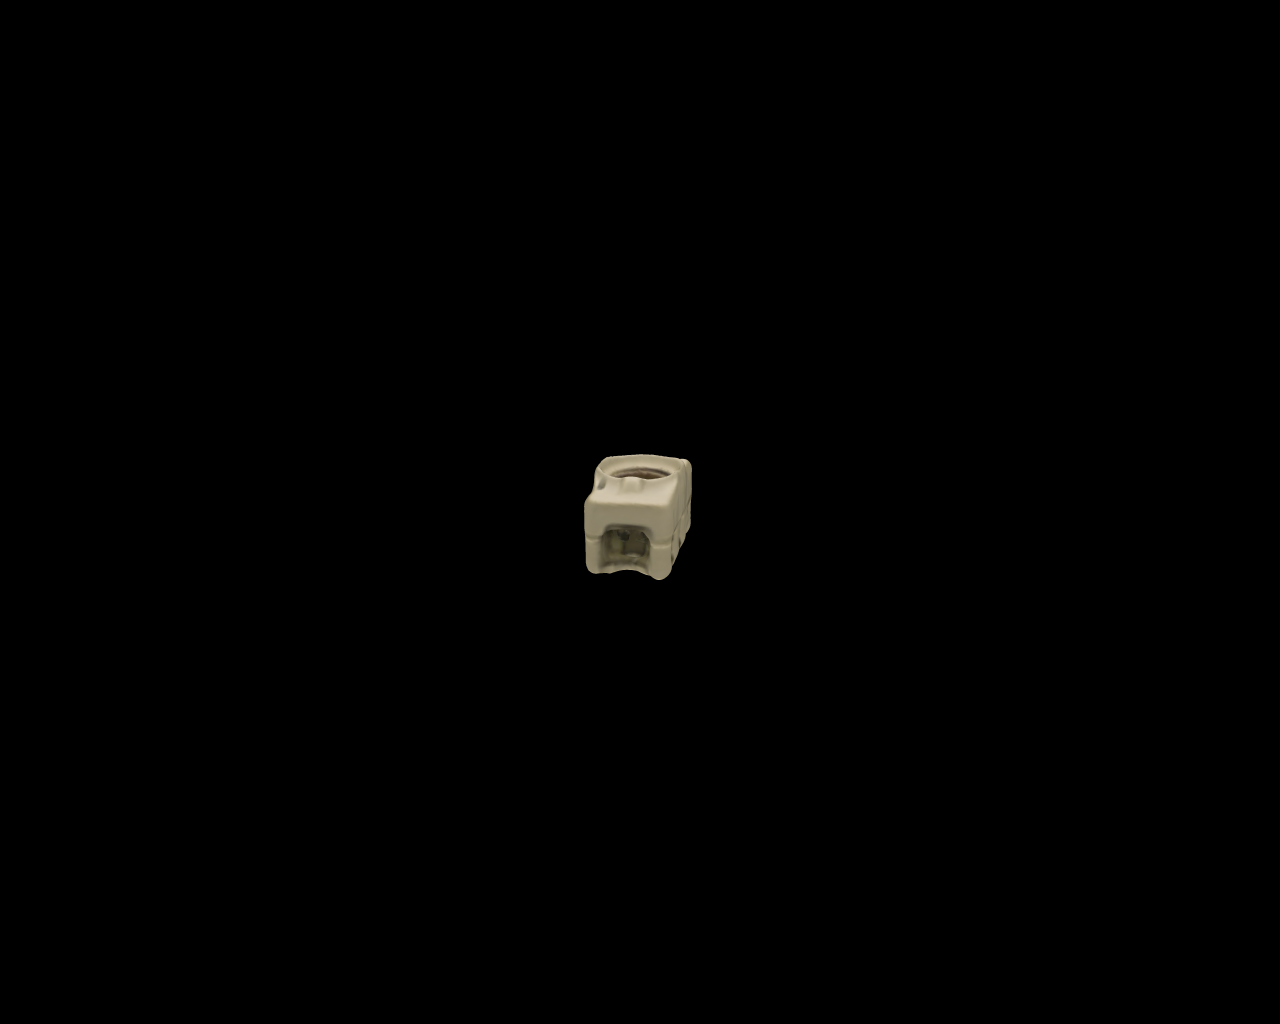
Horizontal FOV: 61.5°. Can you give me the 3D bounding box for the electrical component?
[{"bbox_3d":[0.001,-0.003,0.650,0.050,0.055,0.090,4,21,11],"label":"electrical component"}]
